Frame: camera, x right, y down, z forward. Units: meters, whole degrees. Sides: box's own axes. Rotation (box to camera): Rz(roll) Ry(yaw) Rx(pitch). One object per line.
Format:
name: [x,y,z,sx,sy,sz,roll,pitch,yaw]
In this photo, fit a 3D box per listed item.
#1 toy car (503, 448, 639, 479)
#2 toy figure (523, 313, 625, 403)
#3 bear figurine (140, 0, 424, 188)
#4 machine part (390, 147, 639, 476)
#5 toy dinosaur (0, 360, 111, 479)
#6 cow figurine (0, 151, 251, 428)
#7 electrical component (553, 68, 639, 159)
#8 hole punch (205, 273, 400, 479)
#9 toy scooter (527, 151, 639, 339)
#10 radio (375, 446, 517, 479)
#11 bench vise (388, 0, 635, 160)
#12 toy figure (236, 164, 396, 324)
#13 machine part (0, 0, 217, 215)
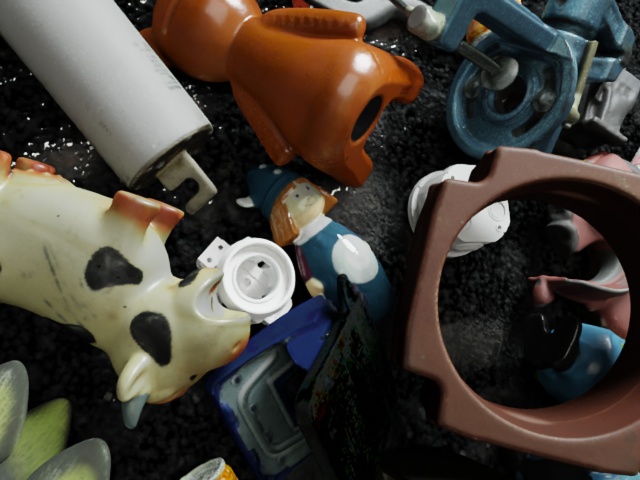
toy car: [0.229,0.223,0.453,0.103,0.109,0.161,5,65,-43]
toy figure: [0.256,0.131,0.482,0.180,0.082,0.089,29,98,-21]
bear figurine: [-0.037,-0.134,0.420,0.196,0.132,0.120,33,105,18]
machine part: [0.162,0.046,0.390,0.201,0.087,0.201,13,84,2]
toy dinosaur: [-0.213,0.171,0.292,0.198,0.105,0.471,-36,103,-30]
cow figurine: [-0.137,0.029,0.336,0.195,0.085,0.127,21,93,2]
electrical component: [0.280,-0.145,0.547,0.048,0.075,0.119,25,76,-15]
hole punch: [-0.005,0.110,0.380,0.116,0.092,0.142,-51,124,-49]
toy scooter: [0.251,0.007,0.509,0.135,0.075,0.183,-4,86,-20]
radio: [0.109,0.222,0.332,0.073,0.230,0.131,0,85,-20]
bench vise: [0.167,-0.159,0.444,0.240,0.129,0.223,10,116,-39]
toy figure: [-0.001,-0.002,0.426,0.154,0.058,0.064,52,28,-3]
machine part: [-0.156,-0.122,0.377,0.079,0.079,0.243,-40,94,-22]
